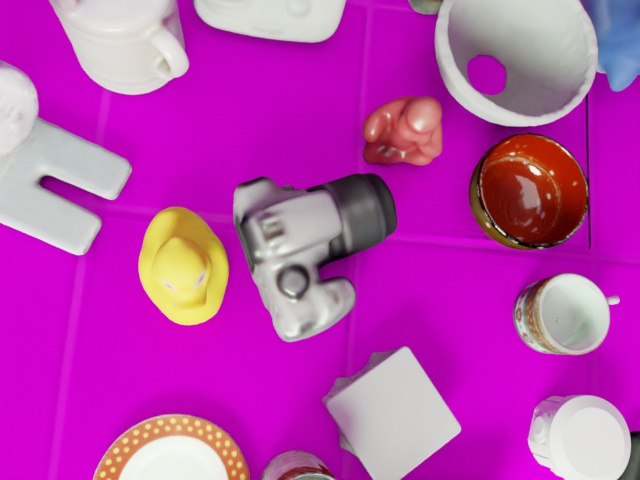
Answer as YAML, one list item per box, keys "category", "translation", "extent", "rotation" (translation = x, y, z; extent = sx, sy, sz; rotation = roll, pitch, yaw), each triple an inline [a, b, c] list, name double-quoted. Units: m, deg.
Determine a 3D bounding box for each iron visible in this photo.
- category: "iron"
  translation: [0.346, -0.292, 0.592]
  extent: [0.119, 0.141, 0.258]
  rotation: [-4, 80, -10]

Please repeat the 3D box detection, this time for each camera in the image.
- category: "camera"
  translation: [0.005, 0.002, 0.500]
  extent: [0.137, 0.100, 0.143]
  rotation: [-20, 84, -13]

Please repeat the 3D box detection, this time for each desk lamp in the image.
- category: "desk lamp"
  translation: [-0.262, -0.091, 0.413]
  extent: [0.203, 0.213, 0.118]
  rotation: [24, 77, -5]

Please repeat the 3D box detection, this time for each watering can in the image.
- category: "watering can"
  translation: [-0.173, -0.207, 0.459]
  extent: [0.173, 0.194, 0.101]
  rotation: [25, 77, -4]

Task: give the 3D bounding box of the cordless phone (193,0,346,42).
- category: "cordless phone"
  translation: [-0.039, -0.259, 0.497]
  extent: [0.148, 0.185, 0.094]
  rotation: [4, 79, -9]

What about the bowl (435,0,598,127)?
- category: "bowl"
  translation: [0.185, -0.185, 0.579]
  extent: [0.167, 0.074, 0.167]
  rotation: [2, 80, -9]

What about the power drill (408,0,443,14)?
- category: "power drill"
  translation: [0.136, -0.307, 0.524]
  extent: [0.076, 0.208, 0.229]
  rotation: [-20, 84, -12]

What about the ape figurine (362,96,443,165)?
- category: "ape figurine"
  translation: [0.085, -0.107, 0.539]
  extent: [0.078, 0.092, 0.076]
  rotation: [38, 76, -1]

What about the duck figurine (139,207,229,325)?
- category: "duck figurine"
  translation: [-0.117, 0.018, 0.484]
  extent: [0.077, 0.086, 0.104]
  rotation: [-12, 82, -12]
